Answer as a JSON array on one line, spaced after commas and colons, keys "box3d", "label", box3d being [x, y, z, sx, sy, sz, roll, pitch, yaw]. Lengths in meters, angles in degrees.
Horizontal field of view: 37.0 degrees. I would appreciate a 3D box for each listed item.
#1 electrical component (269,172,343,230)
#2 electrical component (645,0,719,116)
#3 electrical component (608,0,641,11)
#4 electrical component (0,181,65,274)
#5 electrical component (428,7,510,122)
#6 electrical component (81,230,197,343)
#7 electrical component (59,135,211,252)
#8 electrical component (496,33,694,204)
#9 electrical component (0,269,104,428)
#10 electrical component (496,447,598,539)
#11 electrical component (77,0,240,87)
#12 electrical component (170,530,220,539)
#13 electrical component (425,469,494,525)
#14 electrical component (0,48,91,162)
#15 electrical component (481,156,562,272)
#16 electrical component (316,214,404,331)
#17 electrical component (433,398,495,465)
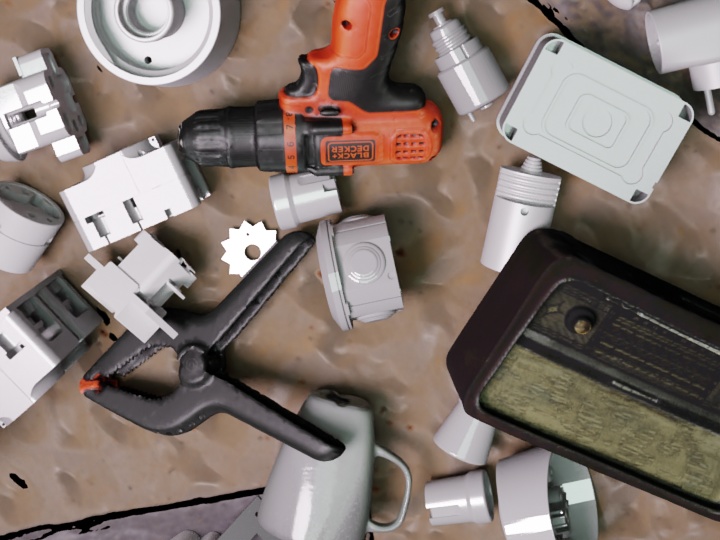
[{"box3d": [-0.039, -0.053, 0.772, 0.046, 0.040, 0.040, -13, 103, 2], "label": "electrical component"}, {"box3d": [0.240, -0.145, 0.725, 0.077, 0.043, 0.079, -14, 103, 8], "label": "electrical component"}, {"box3d": [0.186, -0.207, 0.714, 0.062, 0.048, 0.048, -35, 99, 5], "label": "electrical component"}, {"box3d": [-0.252, -0.030, 0.787, 0.055, 0.055, 0.047, 33, 108, -4], "label": "electrical component"}, {"box3d": [0.071, -0.143, 0.740, 0.040, 0.040, 0.078, -29, 100, 11], "label": "electrical component"}, {"box3d": [-0.158, 0.009, 0.781, 0.081, 0.042, 0.063, 35, 77, 34], "label": "electrical component"}, {"box3d": [-0.163, -0.059, 0.774, 0.089, 0.050, 0.055, -22, 102, 9], "label": "electrical component"}, {"box3d": [0.158, -0.104, 0.735, 0.113, 0.057, 0.078, 26, 105, -3], "label": "electrical component"}, {"box3d": [-0.283, 0.092, 0.793, 0.186, 0.105, 0.060, -40, 98, 13], "label": "electrical component"}, {"box3d": [0.138, 0.177, 0.790, 0.064, 0.099, 0.099, -15, 103, 15], "label": "electrical component"}, {"box3d": [-0.141, -0.177, 0.737, 0.108, 0.060, 0.108, 1, 104, 4], "label": "electrical component"}, {"box3d": [-0.142, 0.247, 0.847, 0.078, 0.057, 0.058, -36, 99, 12], "label": "electrical component"}, {"box3d": [0.076, 0.175, 0.822, 0.046, 0.040, 0.040, -11, 103, 14], "label": "electrical component"}, {"box3d": [-0.235, -0.110, 0.763, 0.057, 0.058, 0.078, -19, 102, 6], "label": "electrical component"}, {"box3d": [0.115, -0.040, 0.761, 0.043, 0.043, 0.081, 11, 105, 2], "label": "electrical component"}, {"box3d": [0.000, 0.000, 0.762, 0.051, 0.080, 0.080, -12, 103, 2], "label": "electrical component"}, {"box3d": [0.088, 0.106, 0.803, 0.044, 0.044, 0.065, 23, 100, -2], "label": "electrical component"}]
